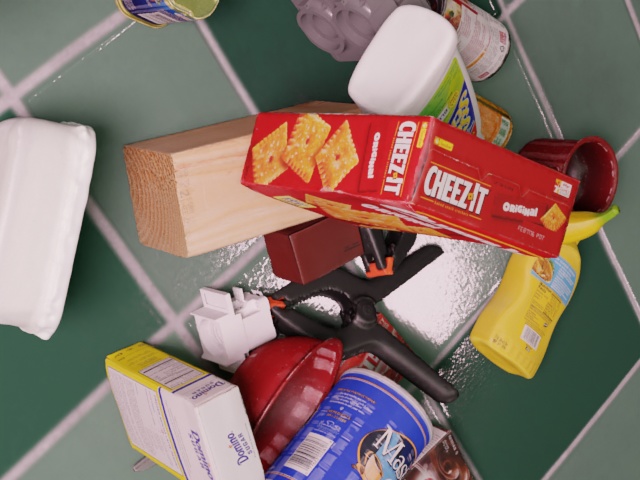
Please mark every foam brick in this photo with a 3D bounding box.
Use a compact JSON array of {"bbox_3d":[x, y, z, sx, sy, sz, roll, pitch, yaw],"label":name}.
[{"bbox_3d":[-0.007,0.001,1.009,0.078,0.051,0.053,-26,113,-30],"label":"foam brick"}]

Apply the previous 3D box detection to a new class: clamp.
[{"bbox_3d":[0.043,0.065,1.042,0.209,0.036,0.164,13,62,-20],"label":"clamp"},{"bbox_3d":[0.074,-0.046,1.056,0.120,0.039,0.171,7,80,-34],"label":"clamp"}]

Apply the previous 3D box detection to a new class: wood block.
[{"bbox_3d":[-0.056,-0.058,0.940,0.205,0.091,0.090,-18,108,-33],"label":"wood block"}]

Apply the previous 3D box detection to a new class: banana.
[{"bbox_3d":[0.209,-0.027,1.127,0.037,0.198,0.070,-78,174,-50],"label":"banana"}]

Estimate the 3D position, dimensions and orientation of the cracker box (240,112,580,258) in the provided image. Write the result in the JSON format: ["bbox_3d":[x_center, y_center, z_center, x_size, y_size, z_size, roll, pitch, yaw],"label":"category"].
[{"bbox_3d":[0.064,-0.045,0.837,0.163,0.214,0.072,17,87,-37],"label":"cracker box"}]

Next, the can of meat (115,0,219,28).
[{"bbox_3d":[-0.116,-0.228,0.874,0.057,0.084,0.102,18,86,-36],"label":"can of meat"}]

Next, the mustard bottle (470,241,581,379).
[{"bbox_3d":[0.243,0.052,1.196,0.096,0.058,0.191,38,75,-35],"label":"mustard bottle"}]

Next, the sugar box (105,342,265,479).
[{"bbox_3d":[-0.113,0.147,0.873,0.048,0.177,0.093,-25,111,-31],"label":"sugar box"}]

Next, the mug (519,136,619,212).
[{"bbox_3d":[0.259,-0.071,1.174,0.117,0.082,0.093,1,96,-37],"label":"mug"}]

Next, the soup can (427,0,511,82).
[{"bbox_3d":[0.134,-0.208,1.071,0.102,0.069,0.068,22,84,-37],"label":"soup can"}]

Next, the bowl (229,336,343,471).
[{"bbox_3d":[-0.046,0.143,0.950,0.162,0.055,0.162,-50,160,-26],"label":"bowl"}]

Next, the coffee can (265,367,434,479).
[{"bbox_3d":[0.023,0.200,0.960,0.140,0.103,0.102,-48,122,-30],"label":"coffee can"}]

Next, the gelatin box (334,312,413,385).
[{"bbox_3d":[0.049,0.128,1.081,0.089,0.030,0.073,-52,121,-20],"label":"gelatin box"}]

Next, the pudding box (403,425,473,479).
[{"bbox_3d":[0.118,0.268,1.148,0.090,0.039,0.113,-39,118,-25],"label":"pudding box"}]

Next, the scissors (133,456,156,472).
[{"bbox_3d":[-0.078,0.175,1.004,0.201,0.016,0.096,-43,119,-23],"label":"scissors"}]

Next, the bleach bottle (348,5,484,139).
[{"bbox_3d":[0.109,-0.113,0.984,0.102,0.068,0.250,-56,153,-2],"label":"bleach bottle"}]
